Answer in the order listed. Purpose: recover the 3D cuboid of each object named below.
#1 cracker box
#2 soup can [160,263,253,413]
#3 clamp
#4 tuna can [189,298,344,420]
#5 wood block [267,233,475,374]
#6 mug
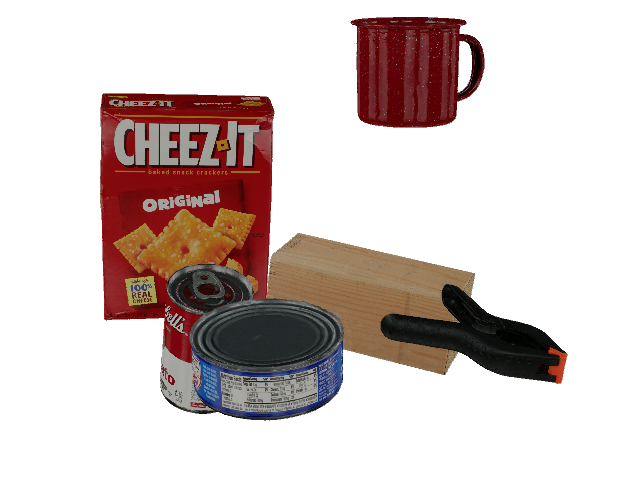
[{"bbox_3d":[-0.131,-0.031,1.042,0.164,0.214,0.072,0,21,-10],"label":"cracker box"},{"bbox_3d":[-0.092,0.079,0.854,0.068,0.102,0.068,7,31,-4],"label":"soup can"},{"bbox_3d":[0.155,0.086,1.006,0.172,0.039,0.120,19,32,25],"label":"clamp"},{"bbox_3d":[-0.029,0.065,0.596,0.086,0.034,0.086,-1,22,0],"label":"tuna can"},{"bbox_3d":[0.052,0.067,1.164,0.206,0.091,0.090,13,22,16],"label":"wood block"},{"bbox_3d":[0.081,-0.139,0.871,0.117,0.081,0.093,-8,17,-25],"label":"mug"}]
